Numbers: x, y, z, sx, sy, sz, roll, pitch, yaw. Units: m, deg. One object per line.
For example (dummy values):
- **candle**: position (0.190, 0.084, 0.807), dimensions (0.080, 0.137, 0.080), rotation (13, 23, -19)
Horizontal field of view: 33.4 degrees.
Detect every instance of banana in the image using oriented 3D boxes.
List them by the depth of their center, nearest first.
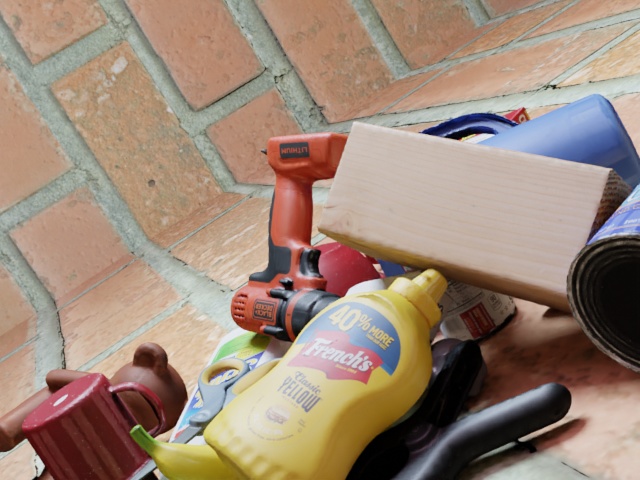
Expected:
- **banana**: position (-0.044, 0.154, 0.824), dimensions (0.197, 0.069, 0.037), rotation (-10, -8, -29)

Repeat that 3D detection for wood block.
- **wood block**: position (0.114, -0.015, 0.768), dimensions (0.206, 0.090, 0.091), rotation (15, 84, 37)

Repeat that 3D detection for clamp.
- **clamp**: position (0.079, 0.133, 0.685), dimensions (0.171, 0.039, 0.120), rotation (-45, 19, -19)

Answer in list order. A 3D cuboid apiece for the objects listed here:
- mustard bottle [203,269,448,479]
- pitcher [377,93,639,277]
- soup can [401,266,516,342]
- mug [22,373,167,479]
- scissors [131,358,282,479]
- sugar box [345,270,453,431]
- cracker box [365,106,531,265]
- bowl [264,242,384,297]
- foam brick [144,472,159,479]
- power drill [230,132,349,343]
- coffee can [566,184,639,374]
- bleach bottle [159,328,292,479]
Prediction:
- **mustard bottle**: position (0.018, 0.091, 0.713), dimensions (0.191, 0.058, 0.096), rotation (-45, 44, -16)
- **pitcher**: position (0.162, -0.042, 0.969), dimensions (0.243, 0.149, 0.145), rotation (-26, 12, 13)
- **soup can**: position (0.110, 0.029, 0.886), dimensions (0.068, 0.102, 0.068), rotation (-31, 11, 6)
- **mug**: position (-0.185, 0.160, 0.893), dimensions (0.117, 0.081, 0.093), rotation (-29, 12, 11)
- **scissors**: position (-0.103, 0.142, 0.878), dimensions (0.201, 0.016, 0.096), rotation (-26, 25, -38)
- **sugar box**: position (0.024, 0.107, 0.791), dimensions (0.094, 0.048, 0.176), rotation (-17, 40, 54)
- **cracker box**: position (0.153, -0.063, 1.260), dimensions (0.164, 0.072, 0.213), rotation (-21, 14, 40)
- **bowl**: position (-0.010, 0.043, 1.194), dimensions (0.162, 0.055, 0.162), rotation (-19, 8, 2)
- **foam brick**: position (-0.171, 0.227, 0.916), dimensions (0.078, 0.051, 0.053), rotation (-34, 12, -14)
- **power drill**: position (-0.006, 0.001, 0.946), dimensions (0.057, 0.187, 0.185), rotation (13, -6, -39)
- **coffee can**: position (0.231, 0.005, 0.664), dimensions (0.103, 0.103, 0.140), rotation (-18, 17, 50)
- **bleach bottle**: position (-0.075, 0.156, 0.946), dimensions (0.103, 0.068, 0.250), rotation (-21, 17, 20)
